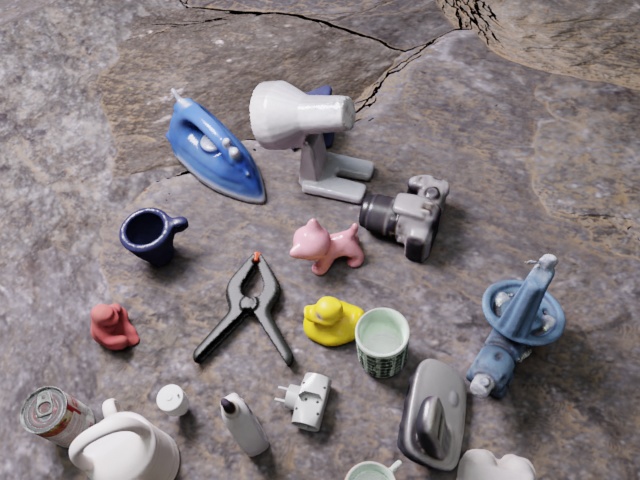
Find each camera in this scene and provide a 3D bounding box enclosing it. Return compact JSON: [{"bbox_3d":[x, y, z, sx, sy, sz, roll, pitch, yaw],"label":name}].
[{"bbox_3d":[0.146,-0.055,1.006,0.136,0.101,0.143,16,61,15],"label":"camera"}]

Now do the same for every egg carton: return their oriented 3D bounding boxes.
[{"bbox_3d":[0.231,0.359,0.761,0.107,0.069,0.150,7,60,10],"label":"egg carton"}]

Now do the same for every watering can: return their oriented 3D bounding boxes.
[{"bbox_3d":[-0.263,0.293,0.779,0.172,0.194,0.101,34,68,23],"label":"watering can"}]

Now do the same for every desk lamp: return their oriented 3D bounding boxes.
[{"bbox_3d":[-0.009,-0.184,1.035,0.203,0.214,0.118,13,61,14],"label":"desk lamp"}]

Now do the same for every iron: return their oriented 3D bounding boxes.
[{"bbox_3d":[-0.198,-0.184,1.096,0.119,0.141,0.257,-41,63,-18],"label":"iron"}]

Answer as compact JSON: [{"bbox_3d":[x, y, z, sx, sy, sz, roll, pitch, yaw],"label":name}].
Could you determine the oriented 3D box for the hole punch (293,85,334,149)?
[{"bbox_3d":[-0.022,-0.247,1.147,0.101,0.091,0.108,2,59,7],"label":"hole punch"}]

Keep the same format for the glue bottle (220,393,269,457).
[{"bbox_3d":[-0.114,0.250,0.803,0.037,0.173,0.078,-28,60,-11],"label":"glue bottle"}]

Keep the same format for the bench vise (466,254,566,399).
[{"bbox_3d":[0.287,0.127,0.810,0.121,0.220,0.207,12,60,13],"label":"bench vise"}]

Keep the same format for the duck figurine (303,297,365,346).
[{"bbox_3d":[0.022,0.122,0.919,0.104,0.086,0.077,-3,58,4],"label":"duck figurine"}]

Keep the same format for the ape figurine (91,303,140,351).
[{"bbox_3d":[-0.346,0.137,0.944,0.076,0.092,0.078,0,59,6],"label":"ape figurine"}]

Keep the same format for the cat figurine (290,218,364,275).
[{"bbox_3d":[0.009,0.003,0.974,0.128,0.118,0.067,-16,58,-4],"label":"cat figurine"}]

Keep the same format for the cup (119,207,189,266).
[{"bbox_3d":[-0.284,-0.001,1.020,0.118,0.095,0.091,-17,58,-4],"label":"cup"}]

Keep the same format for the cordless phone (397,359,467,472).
[{"bbox_3d":[0.159,0.226,0.783,0.094,0.185,0.147,7,60,10],"label":"cordless phone"}]
